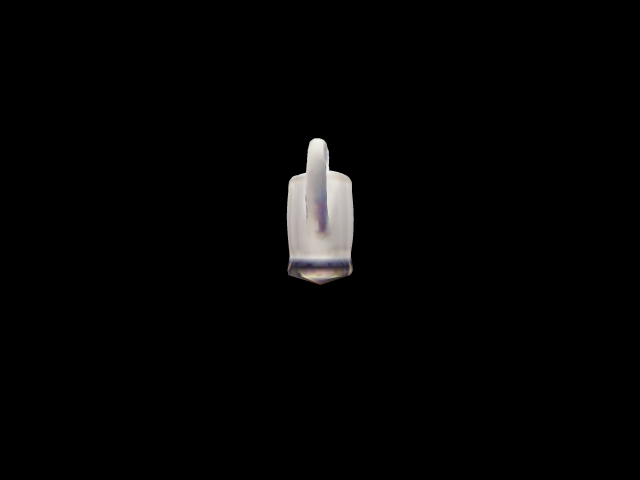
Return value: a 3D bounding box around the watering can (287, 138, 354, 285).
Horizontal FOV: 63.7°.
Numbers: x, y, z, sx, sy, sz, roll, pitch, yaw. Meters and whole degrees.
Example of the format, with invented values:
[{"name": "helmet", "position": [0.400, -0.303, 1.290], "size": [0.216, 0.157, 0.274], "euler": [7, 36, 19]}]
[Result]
[{"name": "watering can", "position": [0.003, -0.043, 0.850], "size": [0.104, 0.225, 0.347], "euler": [0, -2, 2]}]
